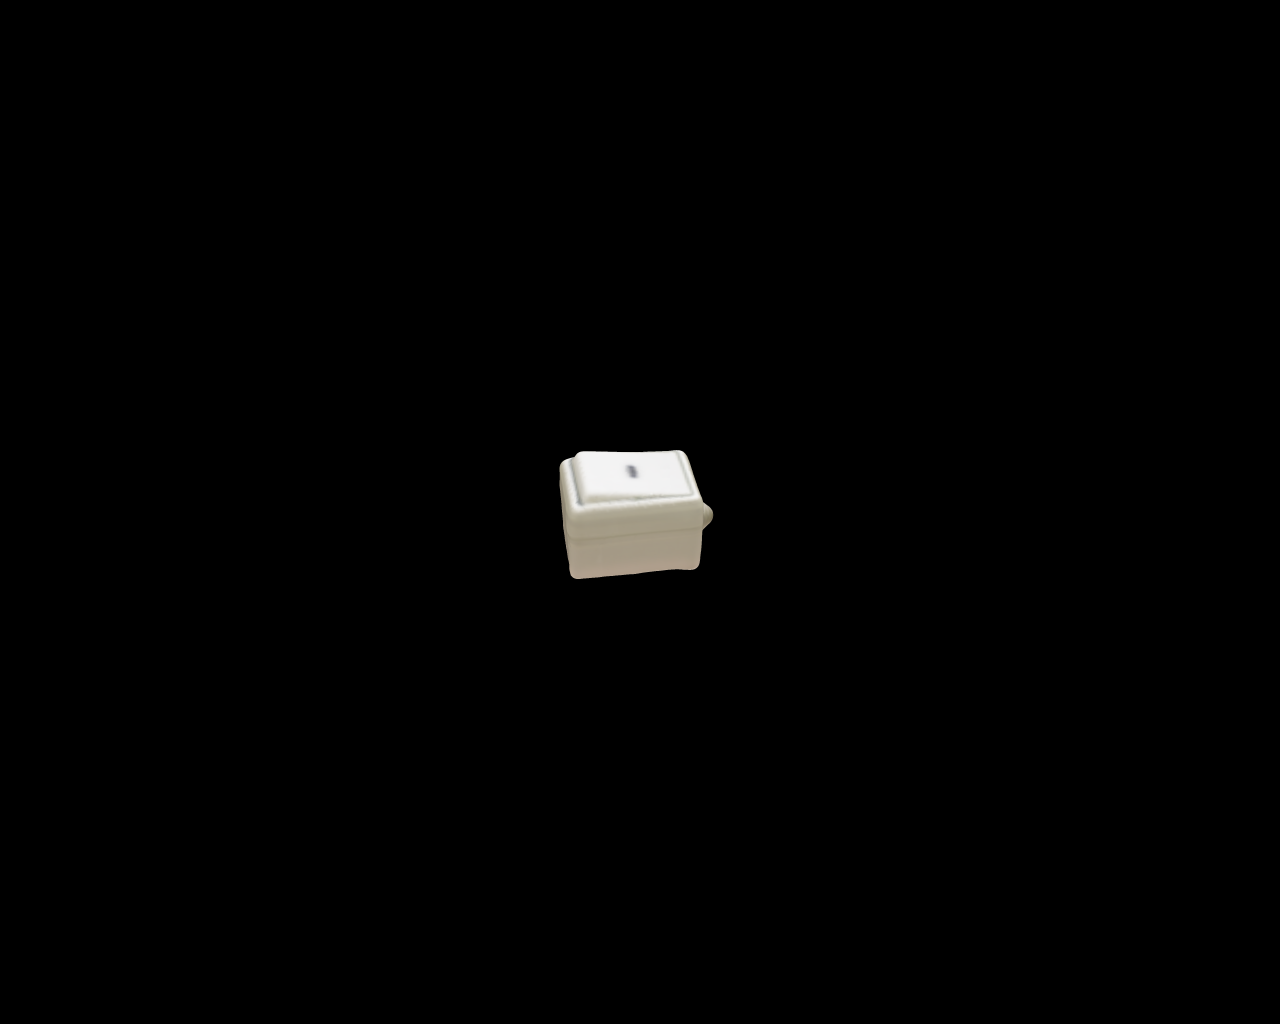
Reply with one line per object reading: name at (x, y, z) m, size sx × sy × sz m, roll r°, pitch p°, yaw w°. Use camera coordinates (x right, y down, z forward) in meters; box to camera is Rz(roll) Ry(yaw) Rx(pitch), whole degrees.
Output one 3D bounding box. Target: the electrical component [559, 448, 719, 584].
electrical component at (0.001, -0.003, 0.650) m, size 0.096 × 0.061 × 0.062 m, roll -5°, pitch 36°, yaw -7°
